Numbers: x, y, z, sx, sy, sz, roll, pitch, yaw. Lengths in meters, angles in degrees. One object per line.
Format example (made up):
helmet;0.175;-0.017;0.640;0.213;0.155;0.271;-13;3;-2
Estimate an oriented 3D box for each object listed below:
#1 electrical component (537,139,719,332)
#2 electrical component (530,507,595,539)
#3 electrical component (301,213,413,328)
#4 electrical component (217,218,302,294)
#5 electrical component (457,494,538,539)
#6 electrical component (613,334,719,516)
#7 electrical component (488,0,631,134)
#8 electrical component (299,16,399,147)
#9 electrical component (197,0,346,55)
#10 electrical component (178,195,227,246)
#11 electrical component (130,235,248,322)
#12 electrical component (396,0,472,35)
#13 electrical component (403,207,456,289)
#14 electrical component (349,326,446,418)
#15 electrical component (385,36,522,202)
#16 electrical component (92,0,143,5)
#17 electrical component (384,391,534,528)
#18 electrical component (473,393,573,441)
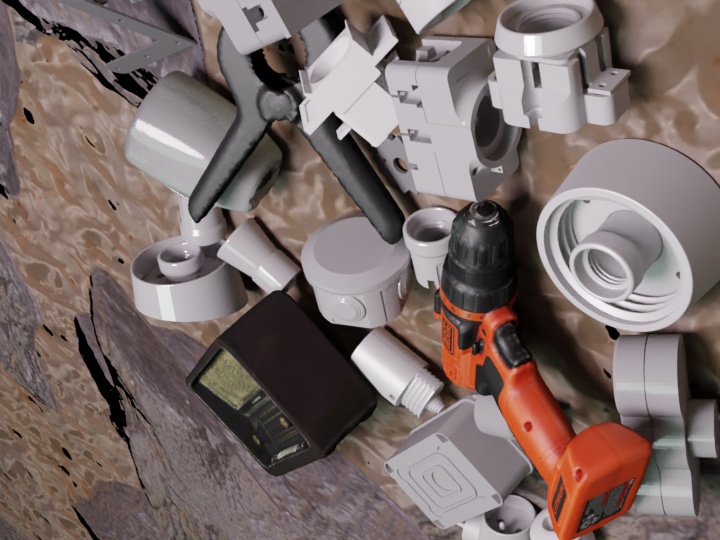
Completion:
electrical component;0.154;-0.014;0.622;0.108;0.060;0.108;29;141;26
electrical component;0.167;0.219;0.854;0.048;0.048;0.062;1;131;47
electrical component;0.000;0.000;0.790;0.080;0.080;0.051;23;144;32
electrical component;-0.082;-0.007;0.908;0.065;0.044;0.044;42;146;1
electrical component;0.114;0.225;0.917;0.079;0.043;0.077;21;137;34
electrical component;0.209;0.101;0.685;0.074;0.052;0.138;-2;124;23
electrical component;0.105;-0.114;0.582;0.078;0.058;0.057;17;138;37
electrical component;0.001;-0.116;0.681;0.064;0.042;0.081;36;110;-26
electrical component;-0.068;-0.231;0.613;0.060;0.105;0.186;-8;118;51
electrical component;-0.137;-0.050;0.927;0.040;0.040;0.046;22;131;33
electrical component;-0.153;0.011;0.956;0.099;0.099;0.064;18;129;37
electrical component;0.041;-0.167;0.602;0.047;0.055;0.055;54;146;-2
electrical component;0.053;-0.014;0.753;0.040;0.040;0.046;22;143;33
electrical component;0.035;0.087;0.868;0.081;0.043;0.043;38;145;15
electrical component;0.061;-0.092;0.656;0.056;0.050;0.089;13;133;40
electrical component;-0.190;-0.229;0.792;0.058;0.057;0.078;-3;122;49
electrical component;0.082;0.153;0.870;0.078;0.057;0.113;48;146;2
electrical component;0.121;0.107;0.796;0.078;0.040;0.040;6;128;44
